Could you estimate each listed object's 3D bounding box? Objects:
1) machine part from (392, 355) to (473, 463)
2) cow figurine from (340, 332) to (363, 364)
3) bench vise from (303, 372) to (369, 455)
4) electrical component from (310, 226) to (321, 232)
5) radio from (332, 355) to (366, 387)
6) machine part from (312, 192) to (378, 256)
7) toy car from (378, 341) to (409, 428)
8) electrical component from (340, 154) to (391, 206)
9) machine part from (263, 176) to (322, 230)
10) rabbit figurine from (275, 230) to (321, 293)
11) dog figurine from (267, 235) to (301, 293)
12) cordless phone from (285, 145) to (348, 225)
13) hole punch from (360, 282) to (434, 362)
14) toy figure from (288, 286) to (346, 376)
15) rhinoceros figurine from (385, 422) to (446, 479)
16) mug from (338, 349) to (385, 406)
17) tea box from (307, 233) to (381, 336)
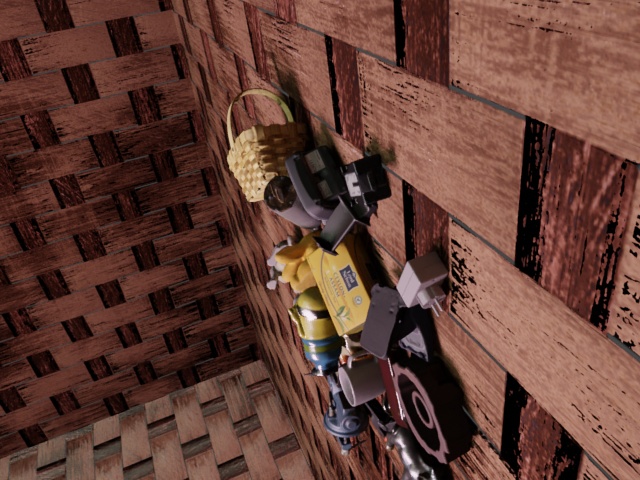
[{"bbox_3d":[0.183,0.273,0.887,0.179,0.056,0.179,161,90,-76],"label":"machine part"},{"bbox_3d":[0.069,0.192,1.156,0.127,0.085,0.195,62,164,12],"label":"cow figurine"},{"bbox_3d":[0.058,0.461,1.436,0.224,0.129,0.240,-137,39,-59],"label":"bench vise"},{"bbox_3d":[-0.003,-0.004,1.286,0.093,0.021,0.063,90,156,-48],"label":"electrical component"},{"bbox_3d":[0.034,0.235,1.339,0.131,0.073,0.230,92,155,-53],"label":"radio"},{"bbox_3d":[0.043,-0.031,0.951,0.139,0.039,0.084,-51,55,27],"label":"machine part"},{"bbox_3d":[0.141,0.250,1.011,0.089,0.053,0.202,-17,87,65],"label":"toy car"},{"bbox_3d":[0.076,-0.095,0.844,0.119,0.048,0.074,172,79,-75],"label":"electrical component"},{"bbox_3d":[-0.051,-0.076,1.130,0.079,0.079,0.243,66,-165,19],"label":"machine part"},{"bbox_3d":[-0.011,0.049,1.179,0.173,0.162,0.121,-97,-9,-49],"label":"rabbit figurine"},{"bbox_3d":[-0.092,0.052,1.561,0.191,0.121,0.172,-99,29,-74],"label":"dog figurine"},{"bbox_3d":[0.004,-0.090,1.073,0.184,0.089,0.146,67,178,-69],"label":"cordless phone"},{"bbox_3d":[0.133,0.135,0.879,0.142,0.092,0.115,-168,91,-76],"label":"hole punch"},{"bbox_3d":[0.004,0.179,1.068,0.082,0.089,0.180,-18,-83,-61],"label":"toy figure"},{"bbox_3d":[0.196,0.432,1.014,0.112,0.073,0.190,111,141,-51],"label":"rhinoceros figurine"},{"bbox_3d":[0.098,0.266,1.081,0.081,0.107,0.109,-148,46,-66],"label":"mug"},{"bbox_3d":[0.055,0.082,1.010,0.098,0.068,0.170,-38,66,32],"label":"tea box"}]
